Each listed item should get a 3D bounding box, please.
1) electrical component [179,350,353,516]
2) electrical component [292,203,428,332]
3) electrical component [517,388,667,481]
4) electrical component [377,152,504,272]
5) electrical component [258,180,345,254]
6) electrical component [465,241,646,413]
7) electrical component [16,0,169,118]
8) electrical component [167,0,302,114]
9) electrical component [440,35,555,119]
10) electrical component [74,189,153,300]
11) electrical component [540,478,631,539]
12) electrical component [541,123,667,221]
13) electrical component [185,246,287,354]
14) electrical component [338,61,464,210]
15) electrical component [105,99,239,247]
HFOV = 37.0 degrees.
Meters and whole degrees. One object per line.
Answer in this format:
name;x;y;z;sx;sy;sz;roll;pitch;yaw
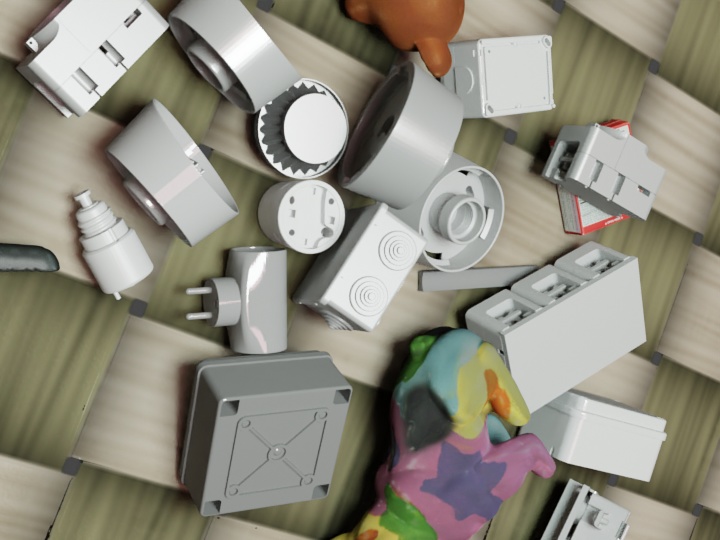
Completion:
electrical component;-0.072;0.121;0.807;0.109;0.056;0.108;-2;119;-28
electrical component;0.000;0.000;0.826;0.048;0.100;0.099;35;79;-14
electrical component;0.209;0.143;0.969;0.113;0.078;0.057;17;91;-29
electrical component;0.068;-0.049;0.890;0.099;0.064;0.099;-14;116;-32
electrical component;-0.047;-0.042;0.824;0.055;0.047;0.055;-4;98;-28
electrical component;0.170;0.048;0.938;0.150;0.062;0.089;-27;121;-23
electrical component;-0.186;-0.156;0.733;0.055;0.050;0.089;47;75;-25
electrical component;-0.087;-0.161;0.762;0.064;0.099;0.099;-44;114;-10
electrical component;0.116;-0.160;0.893;0.096;0.061;0.061;-12;102;-35
electrical component;-0.178;-0.020;0.760;0.040;0.040;0.078;-33;110;-21
electrical component;0.195;0.260;0.977;0.121;0.063;0.078;-62;159;-8
electrical component;0.211;-0.087;0.920;0.089;0.050;0.055;25;87;-27
electrical component;-0.093;0.023;0.809;0.079;0.043;0.077;-3;98;-27
electrical component;0.036;-0.097;0.822;0.060;0.108;0.108;28;83;-18
electrical component;-0.129;-0.067;0.751;0.064;0.099;0.099;-43;114;-10
